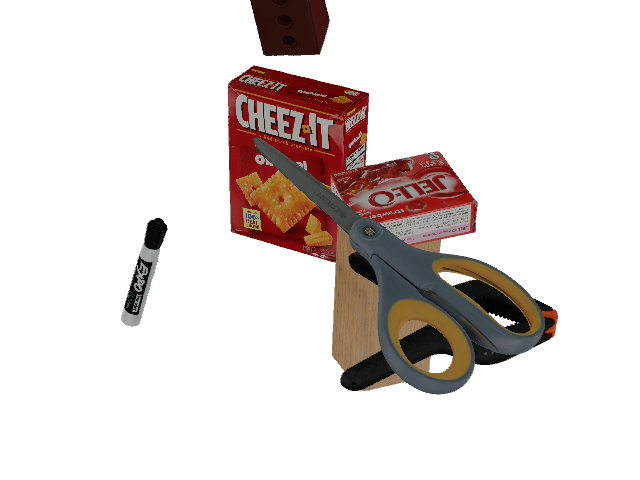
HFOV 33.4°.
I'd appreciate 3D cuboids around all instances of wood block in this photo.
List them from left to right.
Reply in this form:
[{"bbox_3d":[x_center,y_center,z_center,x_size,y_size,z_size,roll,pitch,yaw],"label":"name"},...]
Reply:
[{"bbox_3d":[0.073,0.055,1.218,0.090,0.206,0.090,-10,28,-22],"label":"wood block"}]

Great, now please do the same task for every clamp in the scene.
[{"bbox_3d":[0.118,0.084,1.017,0.210,0.164,0.036,6,-42,9],"label":"clamp"}]

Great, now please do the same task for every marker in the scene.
[{"bbox_3d":[-0.166,0.030,1.004,0.020,0.121,0.020,15,32,-10],"label":"marker"}]

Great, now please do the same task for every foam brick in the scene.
[{"bbox_3d":[-0.027,-0.203,0.912,0.053,0.051,0.078,1,-40,14],"label":"foam brick"}]

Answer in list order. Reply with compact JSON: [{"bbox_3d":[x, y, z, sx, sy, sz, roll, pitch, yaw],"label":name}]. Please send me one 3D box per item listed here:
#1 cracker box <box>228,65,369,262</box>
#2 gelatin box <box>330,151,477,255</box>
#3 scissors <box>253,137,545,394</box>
[{"bbox_3d":[-0.031,-0.092,1.324,0.164,0.214,0.072,17,36,23],"label":"cracker box"},{"bbox_3d":[0.059,-0.028,0.769,0.089,0.030,0.073,-12,36,-10],"label":"gelatin box"},{"bbox_3d":[0.022,0.014,0.577,0.202,0.016,0.096,28,52,17],"label":"scissors"}]
